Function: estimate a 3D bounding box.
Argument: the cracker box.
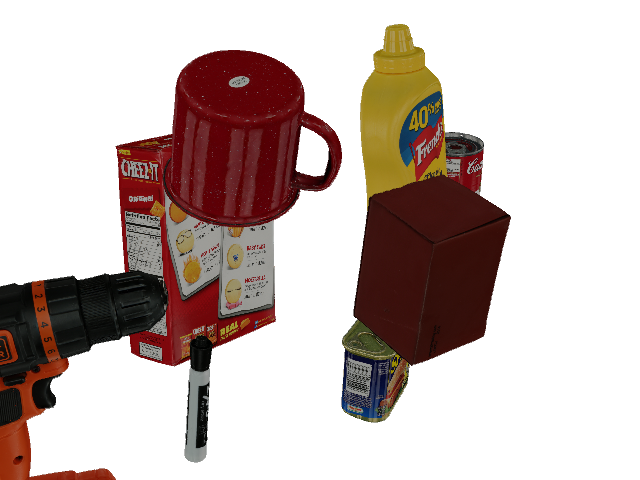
[{"bbox_3d":[-0.121,-0.001,1.074,0.072,0.214,0.163,9,18,35],"label":"cracker box"}]

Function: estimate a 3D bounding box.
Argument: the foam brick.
[{"bbox_3d":[0.055,0.014,0.547,0.052,0.078,0.051,-17,40,-32],"label":"foam brick"}]

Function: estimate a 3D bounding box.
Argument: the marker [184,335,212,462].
[{"bbox_3d":[-0.102,0.133,0.895,0.020,0.121,0.020,5,27,-3],"label":"marker"}]

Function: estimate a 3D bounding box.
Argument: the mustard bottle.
[{"bbox_3d":[0.069,-0.081,0.877,0.058,0.191,0.096,9,28,33],"label":"mustard bottle"}]

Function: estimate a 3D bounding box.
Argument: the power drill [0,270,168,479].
[{"bbox_3d":[-0.180,0.113,0.707,0.184,0.188,0.057,-11,25,-9],"label":"power drill"}]

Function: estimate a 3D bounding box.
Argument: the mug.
[{"bbox_3d":[-0.043,-0.065,0.689,0.117,0.081,0.093,17,43,7],"label":"mug"}]

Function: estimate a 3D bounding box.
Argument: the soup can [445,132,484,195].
[{"bbox_3d":[0.155,-0.068,1.255,0.068,0.102,0.068,0,27,0],"label":"soup can"}]

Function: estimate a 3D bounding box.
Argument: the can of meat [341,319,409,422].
[{"bbox_3d":[0.060,0.127,1.108,0.057,0.084,0.102,13,28,19],"label":"can of meat"}]
